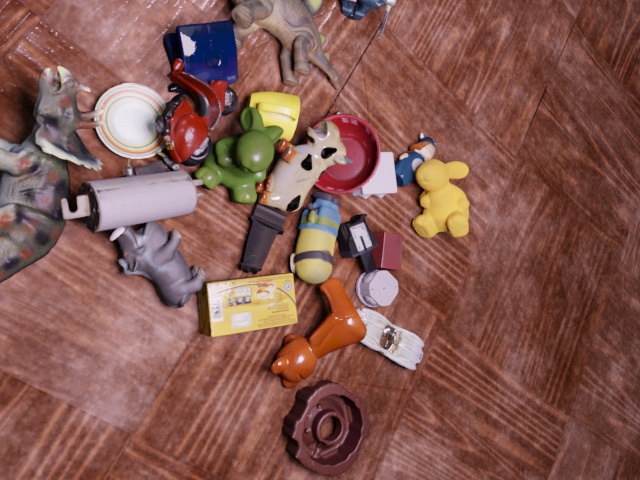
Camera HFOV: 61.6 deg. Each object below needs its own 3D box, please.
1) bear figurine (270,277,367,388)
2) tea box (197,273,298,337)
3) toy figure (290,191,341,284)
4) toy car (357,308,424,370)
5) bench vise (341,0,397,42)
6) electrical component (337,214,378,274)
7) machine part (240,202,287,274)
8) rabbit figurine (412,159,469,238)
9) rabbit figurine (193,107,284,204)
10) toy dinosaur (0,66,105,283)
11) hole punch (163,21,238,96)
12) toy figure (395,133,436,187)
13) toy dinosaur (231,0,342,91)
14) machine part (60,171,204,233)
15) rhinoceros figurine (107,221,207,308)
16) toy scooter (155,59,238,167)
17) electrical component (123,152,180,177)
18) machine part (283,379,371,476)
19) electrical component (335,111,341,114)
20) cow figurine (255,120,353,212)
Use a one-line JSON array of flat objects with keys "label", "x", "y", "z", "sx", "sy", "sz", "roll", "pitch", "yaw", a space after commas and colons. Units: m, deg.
[{"label": "bear figurine", "x": -0.012, "y": 0.185, "z": 1.033, "sx": 0.196, "sy": 0.132, "sz": 0.120, "roll": -31, "pitch": 140, "yaw": 1}, {"label": "tea box", "x": -0.132, "y": 0.115, "z": 0.982, "sx": 0.169, "sy": 0.068, "sz": 0.098, "roll": -3, "pitch": 88, "yaw": -30}, {"label": "toy figure", "x": -0.005, "y": -0.004, "z": 1.052, "sx": 0.082, "sy": 0.089, "sz": 0.180, "roll": 20, "pitch": 78, "yaw": -18}, {"label": "toy car", "x": 0.143, "y": 0.209, "z": 1.133, "sx": 0.201, "sy": 0.056, "sz": 0.073, "roll": 32, "pitch": 71, "yaw": -22}, {"label": "bench vise", "x": 0.069, "y": -0.536, "z": 1.066, "sx": 0.223, "sy": 0.240, "sz": 0.129, "roll": 27, "pitch": 76, "yaw": -8}, {"label": "electrical component", "x": 0.081, "y": 0.011, "z": 1.121, "sx": 0.075, "sy": 0.048, "sz": 0.119, "roll": -27, "pitch": 99, "yaw": -28}, {"label": "machine part", "x": -0.112, "y": -0.001, "z": 1.023, "sx": 0.084, "sy": 0.039, "sz": 0.139, "roll": 30, "pitch": 70, "yaw": -29}, {"label": "rabbit figurine", "x": 0.269, "y": -0.109, "z": 1.177, "sx": 0.162, "sy": 0.122, "sz": 0.173, "roll": -54, "pitch": 127, "yaw": -30}, {"label": "rabbit figurine", "x": -0.123, "y": -0.148, "z": 0.952, "sx": 0.121, "sy": 0.170, "sz": 0.159, "roll": 34, "pitch": 71, "yaw": -23}, {"label": "toy dinosaur", "x": -0.444, "y": -0.053, "z": 0.805, "sx": 0.192, "sy": 0.131, "sz": 0.404, "roll": 14, "pitch": 85, "yaw": -27}, {"label": "hole punch", "x": -0.208, "y": -0.332, "z": 0.971, "sx": 0.142, "sy": 0.092, "sz": 0.115, "roll": -22, "pitch": 100, "yaw": -32}, {"label": "toy figure", "x": 0.217, "y": -0.180, "z": 1.211, "sx": 0.154, "sy": 0.058, "sz": 0.064, "roll": -46, "pitch": 152, "yaw": -24}, {"label": "toy dinosaur", "x": -0.112, "y": -0.456, "z": 1.030, "sx": 0.471, "sy": 0.105, "sz": 0.198, "roll": 35, "pitch": 62, "yaw": -31}, {"label": "machine part", "x": -0.286, "y": -0.064, "z": 0.854, "sx": 0.243, "sy": 0.079, "sz": 0.079, "roll": -17, "pitch": 94, "yaw": -46}, {"label": "rhinoceros figurine", "x": -0.280, "y": 0.029, "z": 0.912, "sx": 0.112, "sy": 0.073, "sz": 0.190, "roll": -41, "pitch": 107, "yaw": -14}, {"label": "toy scooter", "x": -0.224, "y": -0.225, "z": 0.919, "sx": 0.135, "sy": 0.075, "sz": 0.184, "roll": 48, "pitch": 59, "yaw": -41}, {"label": "electrical component", "x": -0.292, "y": -0.107, "z": 0.927, "sx": 0.102, "sy": 0.045, "sz": 0.078, "roll": -17, "pitch": 93, "yaw": -29}, {"label": "machine part", "x": 0.014, "y": 0.364, "z": 1.049, "sx": 0.179, "sy": 0.056, "sz": 0.179, "roll": 2, "pitch": 86, "yaw": -29}, {"label": "electrical component", "x": 0.062, "y": -0.230, "z": 1.146, "sx": 0.094, "sy": 0.021, "sz": 0.063, "roll": 38, "pitch": 69, "yaw": -23}, {"label": "cow figurine", "x": -0.026, "y": -0.138, "z": 1.019, "sx": 0.127, "sy": 0.086, "sz": 0.195, "roll": 23, "pitch": 109, "yaw": -33}]
